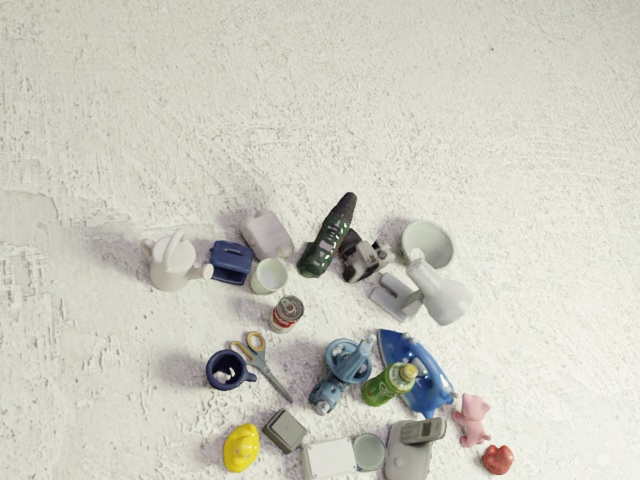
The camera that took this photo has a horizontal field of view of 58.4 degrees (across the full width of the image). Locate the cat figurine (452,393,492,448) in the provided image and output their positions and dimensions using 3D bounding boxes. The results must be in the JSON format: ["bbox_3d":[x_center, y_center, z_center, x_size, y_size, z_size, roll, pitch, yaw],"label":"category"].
[{"bbox_3d":[0.387,0.443,1.423,0.067,0.117,0.127,-10,67,-24],"label":"cat figurine"}]

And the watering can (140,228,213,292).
[{"bbox_3d":[-0.333,0.041,1.333,0.173,0.194,0.101,10,60,-15],"label":"watering can"}]

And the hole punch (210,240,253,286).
[{"bbox_3d":[-0.224,0.047,1.430,0.109,0.091,0.101,15,59,-12],"label":"hole punch"}]

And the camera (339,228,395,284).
[{"bbox_3d":[0.114,0.027,1.557,0.143,0.100,0.136,-23,73,-28],"label":"camera"}]

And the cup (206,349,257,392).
[{"bbox_3d":[-0.204,0.307,1.296,0.118,0.095,0.092,18,59,-10],"label":"cup"}]

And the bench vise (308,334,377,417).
[{"bbox_3d":[0.066,0.308,1.319,0.121,0.219,0.207,19,58,-9],"label":"bench vise"}]

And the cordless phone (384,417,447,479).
[{"bbox_3d":[0.225,0.478,1.305,0.094,0.185,0.147,18,59,-10],"label":"cordless phone"}]

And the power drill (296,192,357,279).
[{"bbox_3d":[0.013,0.005,1.468,0.075,0.208,0.230,28,57,-4],"label":"power drill"}]

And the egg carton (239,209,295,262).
[{"bbox_3d":[-0.141,-0.008,1.502,0.107,0.069,0.150,-28,75,-30],"label":"egg carton"}]

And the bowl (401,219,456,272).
[{"bbox_3d":[0.297,0.028,1.638,0.168,0.074,0.167,9,61,-15],"label":"bowl"}]

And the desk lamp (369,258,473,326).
[{"bbox_3d":[0.263,0.141,1.483,0.203,0.213,0.118,36,57,2],"label":"desk lamp"}]

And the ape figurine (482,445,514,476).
[{"bbox_3d":[0.446,0.537,1.409,0.078,0.092,0.076,2,62,-18],"label":"ape figurine"}]

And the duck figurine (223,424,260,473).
[{"bbox_3d":[-0.164,0.447,1.241,0.077,0.086,0.104,26,58,-5],"label":"duck figurine"}]

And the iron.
[{"bbox_3d":[0.243,0.310,1.428,0.119,0.141,0.258,-27,75,-29],"label":"iron"}]
